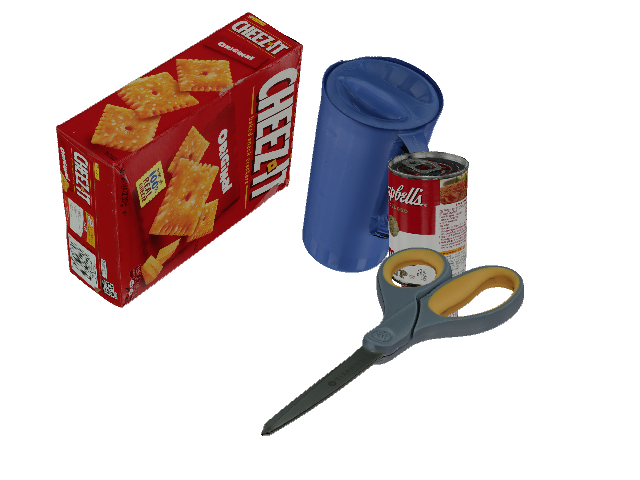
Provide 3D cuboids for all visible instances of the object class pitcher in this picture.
[{"bbox_3d":[0.053,-0.072,1.213,0.145,0.243,0.149,19,44,7],"label":"pitcher"}]

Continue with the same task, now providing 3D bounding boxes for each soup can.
[{"bbox_3d":[0.091,-0.018,0.910,0.068,0.102,0.068,-2,22,0],"label":"soup can"}]

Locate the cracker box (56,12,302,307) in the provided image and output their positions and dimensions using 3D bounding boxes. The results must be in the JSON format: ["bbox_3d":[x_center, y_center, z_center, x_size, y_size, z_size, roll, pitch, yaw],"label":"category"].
[{"bbox_3d":[-0.110,-0.066,0.876,0.072,0.164,0.213,35,52,23],"label":"cracker box"}]

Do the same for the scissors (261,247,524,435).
[{"bbox_3d":[0.028,0.048,0.607,0.201,0.016,0.096,-20,34,-29],"label":"scissors"}]

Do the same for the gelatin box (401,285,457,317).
[{"bbox_3d":[0.138,0.056,1.362,0.073,0.089,0.030,18,34,36],"label":"gelatin box"}]
